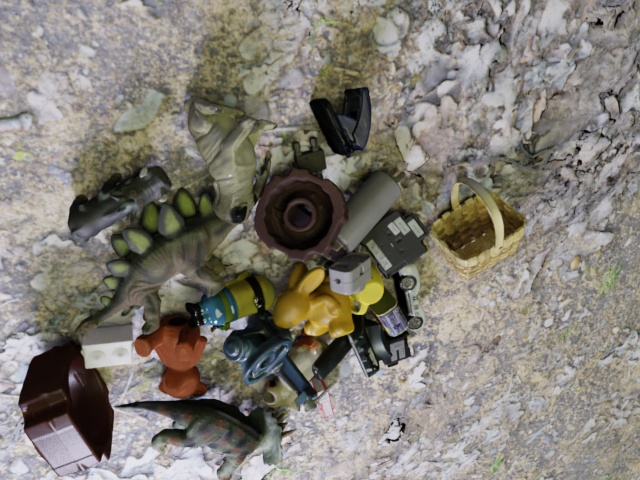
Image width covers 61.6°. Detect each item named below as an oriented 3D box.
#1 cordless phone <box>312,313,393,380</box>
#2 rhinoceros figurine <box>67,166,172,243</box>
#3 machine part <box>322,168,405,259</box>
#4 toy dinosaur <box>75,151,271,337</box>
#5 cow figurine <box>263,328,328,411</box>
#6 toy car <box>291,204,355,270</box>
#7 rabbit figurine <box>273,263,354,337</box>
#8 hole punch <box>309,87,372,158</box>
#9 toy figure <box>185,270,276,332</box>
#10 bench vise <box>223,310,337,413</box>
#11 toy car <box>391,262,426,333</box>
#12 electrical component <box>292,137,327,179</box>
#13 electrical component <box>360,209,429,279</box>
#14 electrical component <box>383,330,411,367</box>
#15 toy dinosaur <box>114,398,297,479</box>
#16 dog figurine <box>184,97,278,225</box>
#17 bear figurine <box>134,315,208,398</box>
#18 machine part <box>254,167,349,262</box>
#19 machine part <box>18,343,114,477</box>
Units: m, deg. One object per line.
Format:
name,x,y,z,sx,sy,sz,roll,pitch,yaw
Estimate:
cordless phone,0.067,0.270,1.213,0.184,0.089,0.146,-41,125,-28
rhinoceros figurine,-0.344,-0.068,0.917,0.190,0.112,0.073,-28,112,2
machine part,0.084,-0.057,1.081,0.243,0.079,0.079,-48,122,-13
toy dinosaur,-0.256,0.016,1.000,0.471,0.105,0.198,-37,118,-14
cow figurine,-0.052,0.306,1.228,0.195,0.086,0.127,-43,117,0
toy car,-0.002,-0.003,1.114,0.202,0.053,0.089,36,78,-32
rabbit figurine,-0.020,0.132,1.117,0.173,0.122,0.162,-3,99,-38
hole punch,0.050,-0.220,0.990,0.092,0.142,0.115,-28,109,-11
toy figure,-0.173,0.128,1.072,0.180,0.089,0.082,-18,124,-36
bench vise,-0.082,0.249,1.087,0.129,0.241,0.223,-48,156,4
toy car,0.204,0.126,1.240,0.056,0.074,0.201,-21,120,-10
electrical component,-0.021,-0.152,1.053,0.063,0.021,0.093,-18,120,-12
electrical component,0.163,0.003,1.147,0.134,0.058,0.115,-35,89,-1
electrical component,0.180,0.273,1.319,0.075,0.048,0.119,-12,116,-14
toy dinosaur,-0.219,0.404,1.163,0.192,0.131,0.404,-41,127,16
dog figurine,-0.179,-0.136,0.934,0.121,0.173,0.190,-7,121,-63
bear figurine,-0.295,0.257,1.089,0.120,0.132,0.195,7,109,4
machine part,-0.035,-0.047,1.016,0.180,0.056,0.179,-1,86,13
machine part,-0.467,0.313,1.002,0.087,0.202,0.200,-20,120,-8
